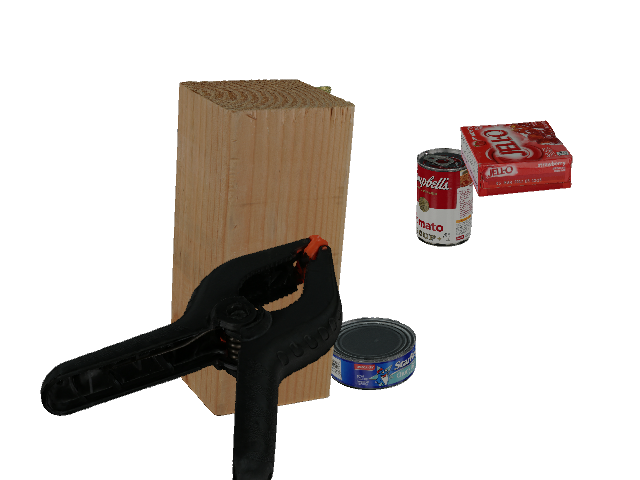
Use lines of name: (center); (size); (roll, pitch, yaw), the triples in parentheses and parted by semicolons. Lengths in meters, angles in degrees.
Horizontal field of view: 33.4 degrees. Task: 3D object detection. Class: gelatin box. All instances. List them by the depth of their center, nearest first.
gelatin box: (0.155, -0.067, 0.853); (0.073, 0.030, 0.089); (-4, 25, 0)

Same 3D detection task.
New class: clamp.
clamp: (-0.035, 0.055, 0.519); (0.120, 0.039, 0.171); (31, 48, 26)

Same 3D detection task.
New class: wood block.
wood block: (-0.043, 0.002, 0.722); (0.090, 0.206, 0.090); (-5, 21, -27)

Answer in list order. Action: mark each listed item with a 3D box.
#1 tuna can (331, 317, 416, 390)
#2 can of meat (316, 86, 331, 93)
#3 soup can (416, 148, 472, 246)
tuna can: (0.048, 0.107, 1.014); (0.086, 0.034, 0.086); (-3, 23, 1)
can of meat: (-0.033, -0.092, 0.994); (0.102, 0.084, 0.057); (-4, 19, 25)
soup can: (0.149, -0.052, 1.286); (0.068, 0.102, 0.068); (-1, 26, 0)
